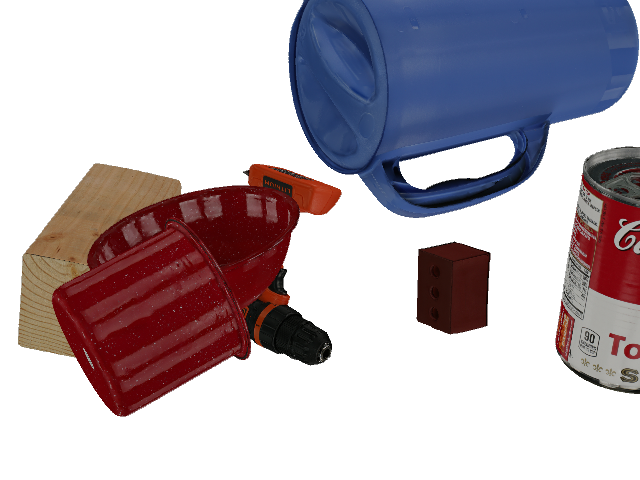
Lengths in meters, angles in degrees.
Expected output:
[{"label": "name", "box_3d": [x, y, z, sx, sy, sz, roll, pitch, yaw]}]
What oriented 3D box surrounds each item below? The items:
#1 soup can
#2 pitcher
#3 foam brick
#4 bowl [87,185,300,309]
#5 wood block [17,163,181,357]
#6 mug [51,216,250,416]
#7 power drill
[{"label": "soup can", "box_3d": [0.154, 0.014, 0.517, 0.068, 0.102, 0.068, 2, 27, -1]}, {"label": "pitcher", "box_3d": [0.111, -0.120, 0.773, 0.242, 0.149, 0.145, -12, 34, -27]}, {"label": "foam brick", "box_3d": [0.131, 0.046, 1.054, 0.051, 0.078, 0.053, -12, 20, -35]}, {"label": "bowl", "box_3d": [-0.089, 0.016, 0.803, 0.162, 0.055, 0.162, -11, 25, 5]}, {"label": "wood block", "box_3d": [-0.194, 0.014, 0.968, 0.090, 0.091, 0.206, 12, 25, 0]}, {"label": "mug", "box_3d": [-0.102, 0.047, 0.614, 0.081, 0.093, 0.117, -29, 6, -20]}, {"label": "power drill", "box_3d": [-0.041, 0.023, 1.141, 0.185, 0.188, 0.057, 24, 10, 35]}]
